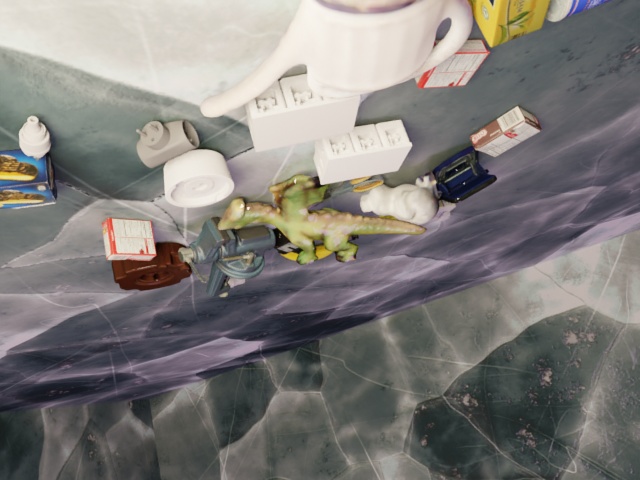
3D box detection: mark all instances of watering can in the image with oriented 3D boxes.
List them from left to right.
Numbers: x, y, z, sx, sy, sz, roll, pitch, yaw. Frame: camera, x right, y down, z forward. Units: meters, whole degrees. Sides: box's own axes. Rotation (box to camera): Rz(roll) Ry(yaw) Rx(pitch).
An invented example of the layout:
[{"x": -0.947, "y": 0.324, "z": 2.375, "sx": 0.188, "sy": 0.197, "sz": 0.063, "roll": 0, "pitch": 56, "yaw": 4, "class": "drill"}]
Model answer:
[{"x": 0.018, "y": -0.231, "z": 0.587, "sx": 0.348, "sy": 0.106, "sz": 0.220, "roll": -15, "pitch": -21, "yaw": -5, "class": "watering can"}]

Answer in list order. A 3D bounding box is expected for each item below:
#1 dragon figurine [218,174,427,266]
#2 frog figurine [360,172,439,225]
[{"x": 0.003, "y": -0.051, "z": 1.022, "sx": 0.410, "sy": 0.124, "sz": 0.238, "roll": -7, "pitch": -25, "yaw": 8, "class": "dragon figurine"}, {"x": 0.174, "y": -0.077, "z": 1.127, "sx": 0.160, "sy": 0.121, "sz": 0.139, "roll": -22, "pitch": 18, "yaw": -4, "class": "frog figurine"}]
